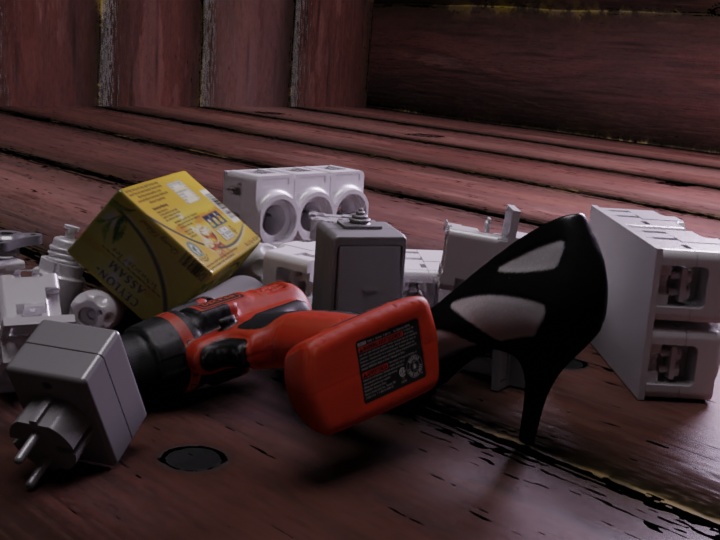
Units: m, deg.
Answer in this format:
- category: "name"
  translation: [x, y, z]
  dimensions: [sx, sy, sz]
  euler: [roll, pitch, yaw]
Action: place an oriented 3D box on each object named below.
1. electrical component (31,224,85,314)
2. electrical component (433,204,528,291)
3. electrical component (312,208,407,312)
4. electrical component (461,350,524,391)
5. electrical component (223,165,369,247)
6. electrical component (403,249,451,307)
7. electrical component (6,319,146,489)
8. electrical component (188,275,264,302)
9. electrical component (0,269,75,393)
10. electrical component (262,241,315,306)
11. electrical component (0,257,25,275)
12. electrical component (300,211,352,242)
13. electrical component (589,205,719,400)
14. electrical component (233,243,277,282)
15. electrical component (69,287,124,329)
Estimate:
- category: "electrical component"
  translation: [-0.232, 0.004, 0.830]
  dimensions: [0.040, 0.078, 0.040]
  euler: [16, 4, -1]
- category: "electrical component"
  translation: [0.085, -0.005, 0.734]
  dimensions: [0.064, 0.081, 0.042]
  euler: [10, 9, -1]
- category: "electrical component"
  translation: [0.000, 0.000, 0.856]
  dimensions: [0.062, 0.096, 0.061]
  euler: [0, 15, -17]
- category: "electrical component"
  translation: [0.105, 0.054, 0.768]
  dimensions: [0.064, 0.042, 0.081]
  euler: [10, 14, 35]
- category: "electrical component"
  translation: [-0.066, -0.059, 1.125]
  dimensions: [0.150, 0.089, 0.062]
  euler: [-8, 17, -44]
- category: "electrical component"
  translation: [0.056, 0.015, 0.914]
  dimensions: [0.056, 0.050, 0.089]
  euler: [2, 12, -4]
- category: "electrical component"
  translation: [-0.154, 0.077, 0.554]
  dimensions: [0.047, 0.065, 0.076]
  euler: [7, 42, 17]
- category: "electrical component"
  translation: [-0.083, 0.034, 0.799]
  dimensions: [0.079, 0.043, 0.077]
  euler: [7, 13, 14]
- category: "electrical component"
  translation: [-0.207, 0.038, 0.670]
  dimensions: [0.042, 0.063, 0.081]
  euler: [-3, -27, -27]
- category: "electrical component"
  translation: [-0.041, 0.005, 0.928]
  dimensions: [0.056, 0.050, 0.089]
  euler: [13, 15, 34]
- category: "electrical component"
  translation: [-0.315, 0.013, 0.814]
  dimensions: [0.100, 0.048, 0.100]
  euler: [15, 16, 42]
- category: "electrical component"
  translation: [-0.027, -0.023, 1.031]
  dimensions: [0.081, 0.063, 0.042]
  euler: [3, 12, -1]
- category: "electrical component"
  translation: [0.221, 0.019, 0.815]
  dimensions: [0.060, 0.105, 0.186]
  euler: [3, 12, -2]
- category: "electrical component"
  translation: [-0.104, -0.005, 0.975]
  dimensions: [0.062, 0.043, 0.043]
  euler: [9, 13, 28]
- category: "electrical component"
  translation: [-0.195, 0.029, 0.813]
  dimensions: [0.035, 0.035, 0.061]
  euler: [5, 10, 5]
